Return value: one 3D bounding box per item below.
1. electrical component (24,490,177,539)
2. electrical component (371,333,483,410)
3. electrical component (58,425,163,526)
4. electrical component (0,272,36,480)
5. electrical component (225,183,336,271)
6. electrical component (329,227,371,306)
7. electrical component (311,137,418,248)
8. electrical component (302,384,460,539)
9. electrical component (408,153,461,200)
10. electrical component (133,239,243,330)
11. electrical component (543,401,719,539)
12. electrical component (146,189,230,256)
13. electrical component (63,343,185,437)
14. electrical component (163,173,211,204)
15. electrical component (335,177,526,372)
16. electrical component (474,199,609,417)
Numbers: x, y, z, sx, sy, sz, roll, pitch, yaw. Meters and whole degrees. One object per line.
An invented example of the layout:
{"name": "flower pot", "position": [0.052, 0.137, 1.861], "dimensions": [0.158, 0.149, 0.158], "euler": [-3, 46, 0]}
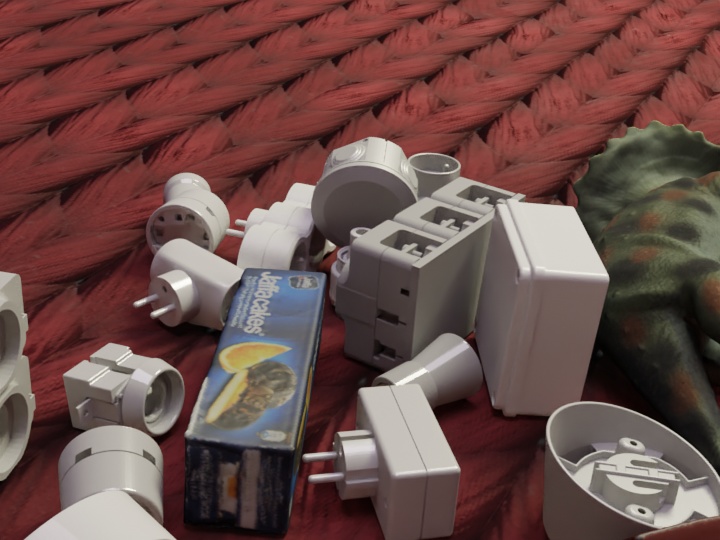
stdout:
{"name": "electrical component", "position": [-0.125, 0.144, 0.468], "dimensions": [0.064, 0.099, 0.099], "euler": [27, 35, 26]}
{"name": "electrical component", "position": [0.040, 0.072, 0.682], "dimensions": [0.065, 0.044, 0.044], "euler": [-24, 38, -34]}
{"name": "electrical component", "position": [-0.129, 0.117, 0.561], "dimensions": [0.055, 0.055, 0.047], "euler": [-3, 32, -13]}
{"name": "electrical component", "position": [-0.234, 0.084, 0.553], "dimensions": [0.060, 0.105, 0.186], "euler": [8, 28, 8]}
{"name": "electrical component", "position": [-0.068, -0.027, 0.842], "dimensions": [0.074, 0.052, 0.138], "euler": [12, 29, 14]}
{"name": "electrical component", "position": [0.000, 0.000, 0.789], "dimensions": [0.043, 0.062, 0.043], "euler": [3, 28, -2]}
{"name": "electrical component", "position": [0.005, -0.056, 0.810], "dimensions": [0.080, 0.080, 0.051], "euler": [6, 38, 3]}
{"name": "electrical component", "position": [0.006, 0.108, 0.602], "dimensions": [0.076, 0.047, 0.083], "euler": [-3, 29, -13]}
{"name": "electrical component", "position": [0.053, -0.044, 0.863], "dimensions": [0.044, 0.077, 0.079], "euler": [8, 28, 6]}
{"name": "electrical component", "position": [-0.122, 0.016, 0.761], "dimensions": [0.077, 0.044, 0.079], "euler": [26, 35, 35]}
{"name": "electrical component", "position": [0.146, 0.119, 0.579], "dimensions": [0.099, 0.064, 0.099], "euler": [3, 28, -2]}
{"name": "electrical component", "position": [-0.133, -0.033, 0.846], "dimensions": [0.055, 0.055, 0.047], "euler": [9, 25, 10]}
{"name": "electrical component", "position": [-0.141, 0.074, 0.650], "dimensions": [0.055, 0.048, 0.066], "euler": [9, 27, 26]}
{"name": "electrical component", "position": [-0.145, -0.053, 0.897], "dimensions": [0.040, 0.040, 0.046], "euler": [0, 33, -7]}
{"name": "electrical component", "position": [0.051, 0.001, 0.764], "dimensions": [0.062, 0.089, 0.150], "euler": [20, 32, 28]}
{"name": "electrical component", "position": [0.116, 0.024, 0.709], "dimensions": [0.056, 0.108, 0.108], "euler": [4, 28, -5]}
